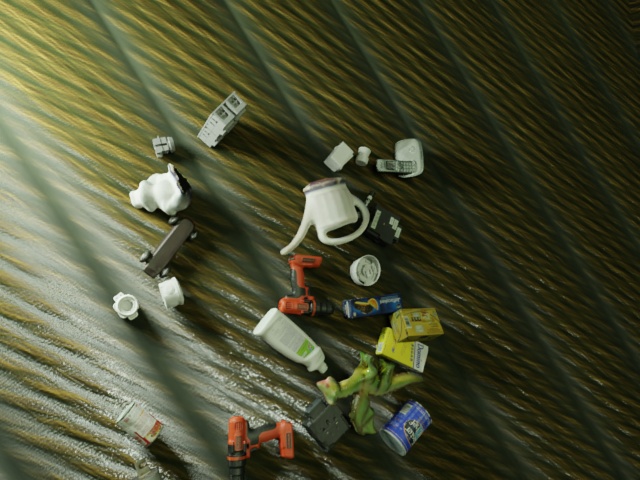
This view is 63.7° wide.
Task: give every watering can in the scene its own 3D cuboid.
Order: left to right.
[{"bbox_3d":[0.005,-0.084,1.675,0.350,0.225,0.103,-16,-6,-27],"label":"watering can"}]

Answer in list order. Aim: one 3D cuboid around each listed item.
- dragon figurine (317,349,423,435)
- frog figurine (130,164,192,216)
[{"bbox_3d":[0.164,0.485,1.611,0.406,0.246,0.122,29,-17,-28],"label":"dragon figurine"},{"bbox_3d":[-0.455,-0.127,1.484,0.159,0.138,0.122,-33,-7,8],"label":"frog figurine"}]
